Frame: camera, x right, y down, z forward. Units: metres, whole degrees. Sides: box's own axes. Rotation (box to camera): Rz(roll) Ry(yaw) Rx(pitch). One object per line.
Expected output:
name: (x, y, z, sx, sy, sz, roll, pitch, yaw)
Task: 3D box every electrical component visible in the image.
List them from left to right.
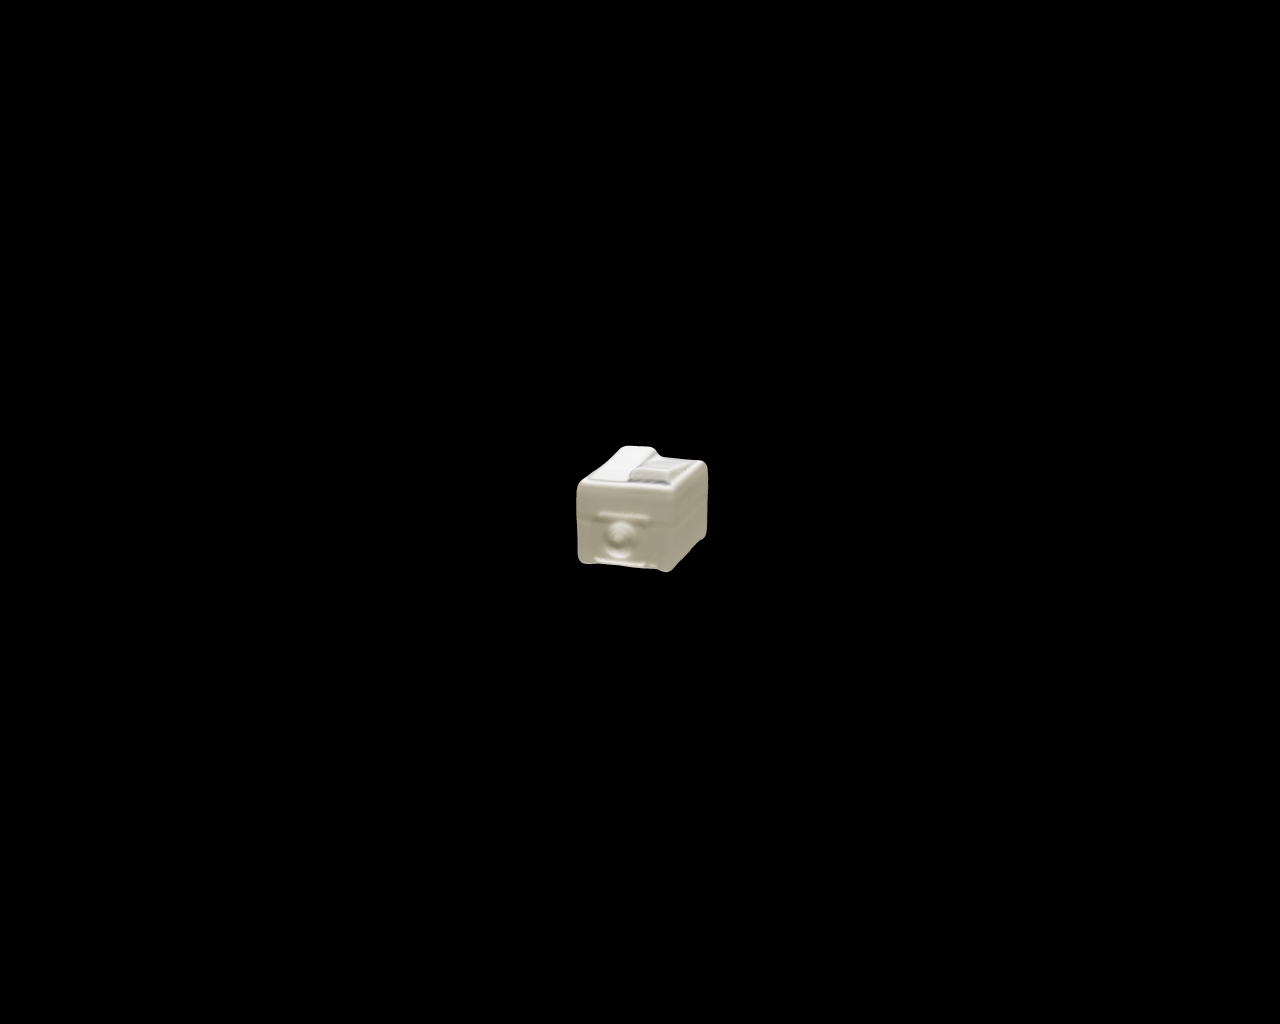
electrical component: (0.001, -0.003, 0.650, 0.062, 0.061, 0.096, 6, 17, 19)
